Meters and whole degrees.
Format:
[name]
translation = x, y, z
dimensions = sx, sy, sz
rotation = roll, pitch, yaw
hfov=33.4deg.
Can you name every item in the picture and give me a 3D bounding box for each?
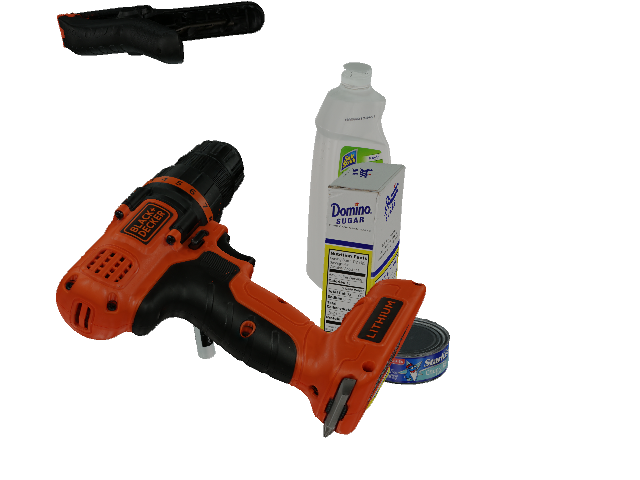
[marker]
translation = -0.128, 0.070, 1.121
dimensions = 0.020, 0.121, 0.020
rotation = -5, 28, 2
[bleach bottle]
translation = 0.039, -0.070, 1.157
dimensions = 0.102, 0.251, 0.068
rotation = -13, 32, -28
[tuna can]
translation = 0.083, 0.107, 1.042
dimensions = 0.086, 0.034, 0.086
rotation = 0, 21, 0
[clamp]
translation = -0.132, -0.168, 0.845
dimensions = 0.172, 0.039, 0.120
rotation = 14, 24, 37
[power drill]
translation = -0.036, 0.022, 0.639
dimensions = 0.188, 0.057, 0.184
rotation = 25, 42, 9
[sugar box]
translation = 0.031, 0.034, 0.822
dimensions = 0.048, 0.176, 0.093
rotation = 5, 17, 15
